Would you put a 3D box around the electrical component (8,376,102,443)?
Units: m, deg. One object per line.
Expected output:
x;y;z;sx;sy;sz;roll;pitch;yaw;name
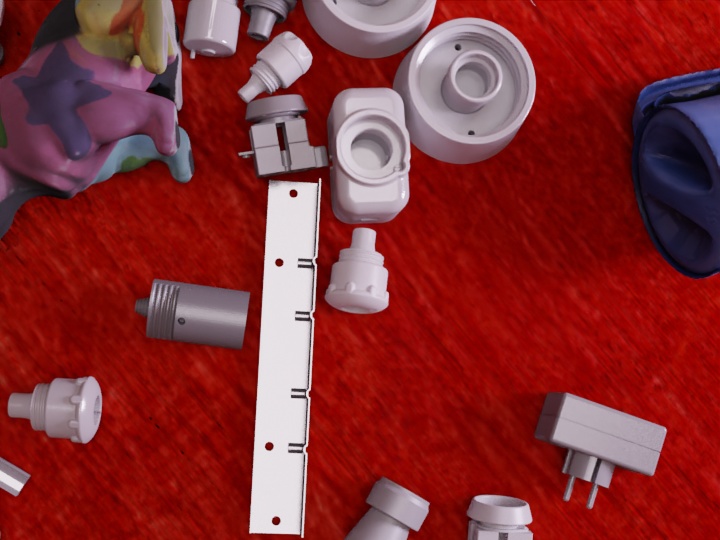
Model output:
-0.219;0.098;0.769;0.062;0.048;0.048;4;83;0;electrical component

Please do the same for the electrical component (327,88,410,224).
0.006;-0.086;0.812;0.054;0.059;0.095;-2;83;-8;electrical component

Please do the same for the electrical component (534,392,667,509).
0.175;0.141;0.812;0.083;0.047;0.075;20;83;-4;electrical component

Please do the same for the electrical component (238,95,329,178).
-0.060;-0.101;0.813;0.066;0.048;0.055;-9;92;-8;electrical component

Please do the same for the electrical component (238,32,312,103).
-0.068;-0.152;0.823;0.061;0.035;0.035;-43;90;-8;electrical component

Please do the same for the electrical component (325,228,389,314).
0.000;0.000;0.809;0.048;0.048;0.062;8;75;-6;electrical component

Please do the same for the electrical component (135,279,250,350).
-0.124;0.032;0.789;0.081;0.043;0.043;8;82;-6;electrical component

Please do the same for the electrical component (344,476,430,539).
0.020;0.185;0.788;0.045;0.045;0.055;30;80;-3;electrical component

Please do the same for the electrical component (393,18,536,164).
0.083;-0.141;0.827;0.108;0.060;0.108;1;83;-7;electrical component

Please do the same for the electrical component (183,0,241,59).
-0.111;-0.199;0.820;0.040;0.040;0.078;8;82;-6;electrical component

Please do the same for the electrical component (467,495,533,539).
0.102;0.198;0.797;0.066;0.048;0.055;5;90;-7;electrical component

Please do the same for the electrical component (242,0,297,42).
-0.070;-0.207;0.825;0.043;0.043;0.062;15;83;-5;electrical component

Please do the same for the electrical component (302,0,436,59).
0.011;-0.224;0.828;0.108;0.060;0.108;1;83;-7;electrical component

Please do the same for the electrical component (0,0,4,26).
-0.287;-0.187;0.731;0.080;0.051;0.080;1;83;-7;electrical component

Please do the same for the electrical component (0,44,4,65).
-0.326;-0.153;0.779;0.113;0.057;0.078;-42;90;-10;electrical component
